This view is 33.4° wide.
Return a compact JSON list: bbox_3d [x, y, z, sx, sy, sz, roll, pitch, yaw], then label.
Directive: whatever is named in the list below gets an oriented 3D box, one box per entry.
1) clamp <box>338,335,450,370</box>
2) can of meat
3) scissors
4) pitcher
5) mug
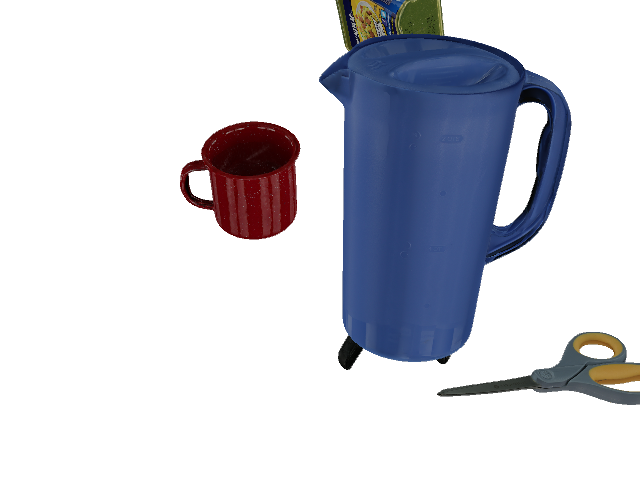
[{"bbox_3d":[0.085,0.078,1.193,0.120,0.171,0.039,7,-43,0],"label":"clamp"},{"bbox_3d":[0.065,-0.201,0.969,0.057,0.102,0.084,-38,54,-18],"label":"can of meat"},{"bbox_3d":[0.186,0.104,0.884,0.201,0.016,0.096,4,29,-8],"label":"scissors"},{"bbox_3d":[0.088,-0.030,0.833,0.144,0.243,0.149,-22,37,-38],"label":"pitcher"},{"bbox_3d":[-0.076,-0.054,1.027,0.117,0.081,0.093,-5,40,-3],"label":"mug"}]
